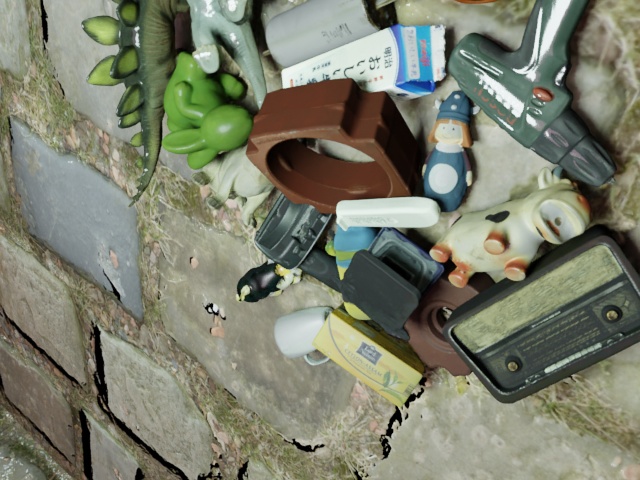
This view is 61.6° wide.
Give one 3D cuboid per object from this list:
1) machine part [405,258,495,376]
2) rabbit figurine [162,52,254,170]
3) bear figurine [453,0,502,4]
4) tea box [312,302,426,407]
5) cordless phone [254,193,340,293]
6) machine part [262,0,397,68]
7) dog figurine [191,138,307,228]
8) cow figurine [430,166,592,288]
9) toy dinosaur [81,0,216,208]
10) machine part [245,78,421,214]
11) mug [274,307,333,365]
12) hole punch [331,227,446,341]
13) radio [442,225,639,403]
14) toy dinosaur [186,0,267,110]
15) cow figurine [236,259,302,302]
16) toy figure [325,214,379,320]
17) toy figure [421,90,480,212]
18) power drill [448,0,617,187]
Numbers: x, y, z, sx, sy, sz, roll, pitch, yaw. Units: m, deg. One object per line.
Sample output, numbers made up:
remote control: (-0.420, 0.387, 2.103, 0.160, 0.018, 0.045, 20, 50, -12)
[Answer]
machine part: (0.194, 0.117, 0.795, 0.180, 0.056, 0.179, 17, 121, 30)
rabbit figurine: (-0.176, -0.191, 0.833, 0.159, 0.121, 0.170, -50, 53, 2)
bear figurine: (0.163, -0.337, 0.508, 0.120, 0.132, 0.195, 3, 93, 4)
tea box: (0.083, 0.178, 0.862, 0.170, 0.098, 0.068, 35, 106, 13)
cordless phone: (-0.001, -0.003, 0.882, 0.184, 0.089, 0.146, 32, 95, -9)
machine part: (0.010, -0.290, 0.724, 0.243, 0.079, 0.079, -4, 109, 40)
dog figurine: (-0.111, -0.142, 0.904, 0.190, 0.121, 0.172, -52, 50, 13)
cow figurine: (0.240, -0.015, 0.658, 0.085, 0.127, 0.195, 45, 152, -13)
toy dinosaur: (-0.276, -0.285, 0.875, 0.105, 0.198, 0.470, 22, 122, 33)
machine part: (0.020, -0.119, 0.725, 0.202, 0.087, 0.200, 1, 153, 33)
mug: (-0.014, 0.173, 0.973, 0.107, 0.081, 0.109, -28, 89, 33)
hole punch: (0.099, 0.054, 0.753, 0.142, 0.092, 0.115, 36, 140, 11)
radio: (0.282, 0.096, 0.662, 0.229, 0.073, 0.131, -37, 87, 27)
toy dinosaur: (-0.154, -0.372, 0.774, 0.131, 0.192, 0.404, -10, 119, 14)
cow figurine: (-0.084, 0.061, 0.962, 0.167, 0.098, 0.068, -35, 81, 43)
toy figure: (0.060, 0.037, 0.839, 0.082, 0.089, 0.180, 7, 118, 42)
toy figure: (0.171, -0.114, 0.701, 0.064, 0.058, 0.154, -1, 115, -3)
power drill: (0.266, -0.194, 0.575, 0.232, 0.086, 0.207, 40, 138, 20)
